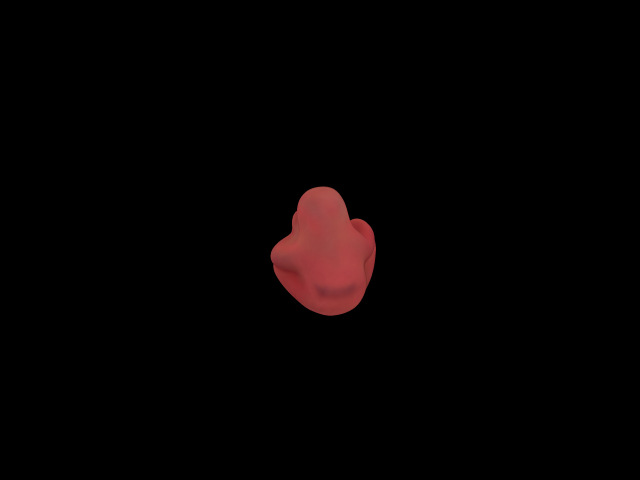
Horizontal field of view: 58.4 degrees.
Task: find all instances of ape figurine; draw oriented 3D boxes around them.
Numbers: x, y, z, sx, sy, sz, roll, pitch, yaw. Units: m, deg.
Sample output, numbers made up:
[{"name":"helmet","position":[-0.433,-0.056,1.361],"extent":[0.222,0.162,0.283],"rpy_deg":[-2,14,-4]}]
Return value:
[{"name":"ape figurine","position":[0.004,0.001,0.400],"extent":[0.078,0.092,0.076],"rpy_deg":[-4,43,-4]}]
